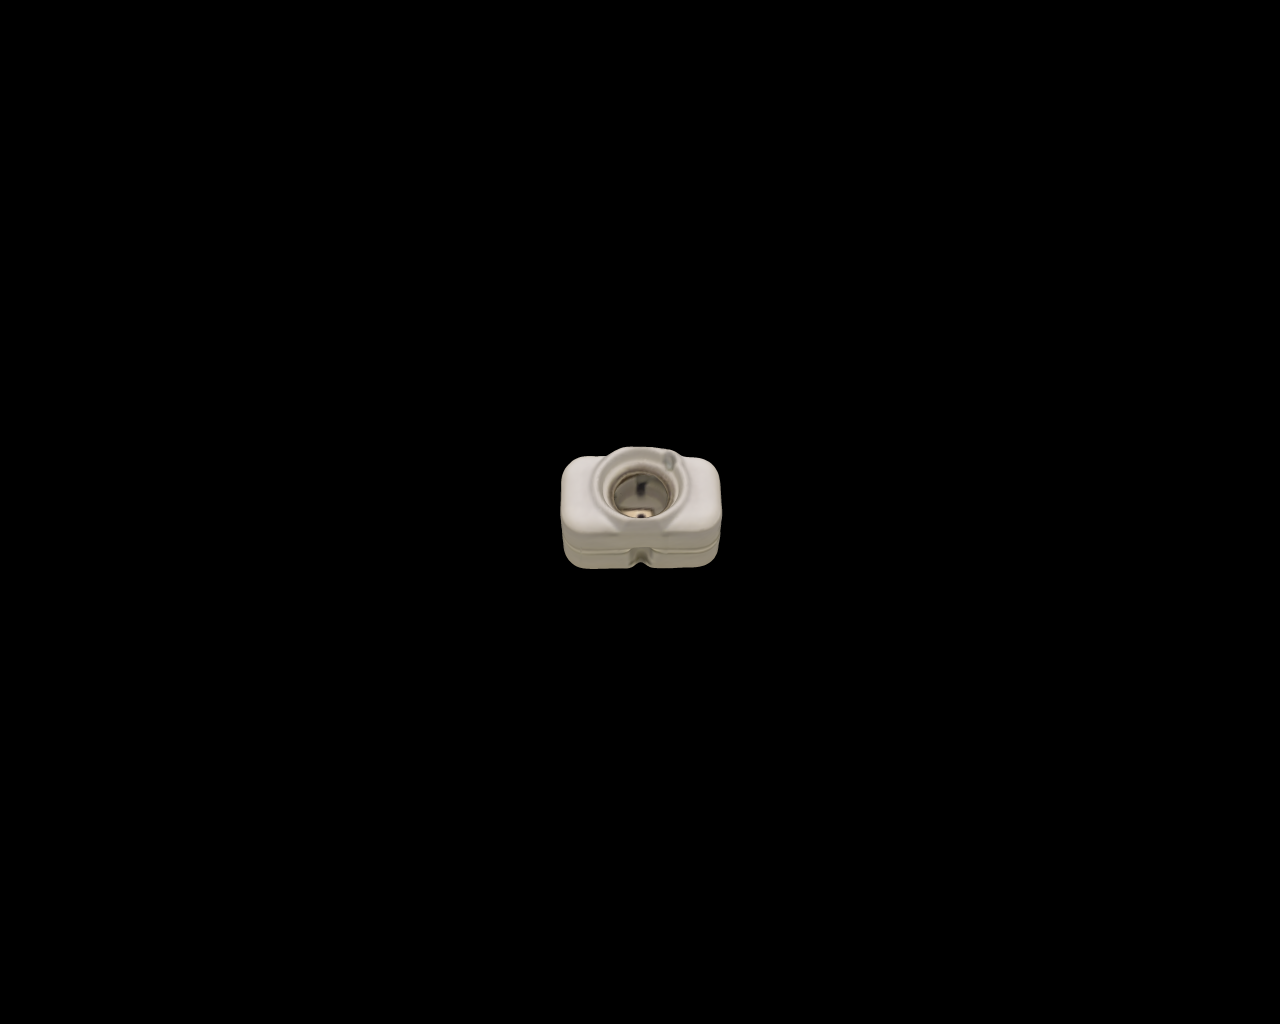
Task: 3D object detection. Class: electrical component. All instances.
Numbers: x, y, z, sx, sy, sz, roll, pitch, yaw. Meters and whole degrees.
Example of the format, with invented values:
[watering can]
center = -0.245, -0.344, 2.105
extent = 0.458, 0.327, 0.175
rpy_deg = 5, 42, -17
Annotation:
[electrical component]
center = 0.001, -0.003, 0.650
extent = 0.095, 0.054, 0.059
rpy_deg = 0, -32, 0
